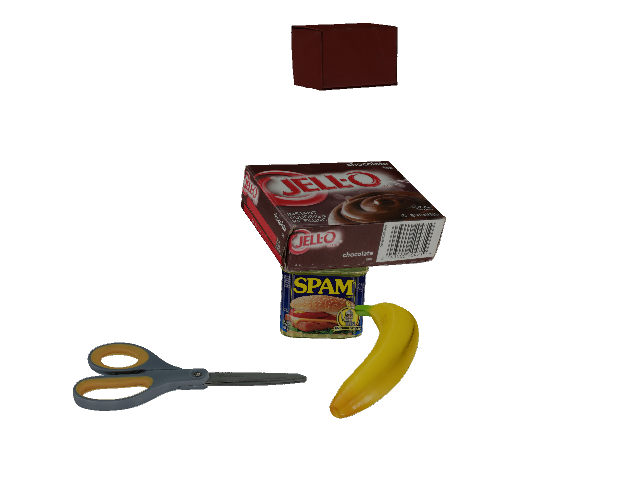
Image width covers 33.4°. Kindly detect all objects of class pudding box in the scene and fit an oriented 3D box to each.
[{"bbox_3d":[0.013,-0.019,0.716,0.113,0.039,0.090,-2,30,-25],"label":"pudding box"}]

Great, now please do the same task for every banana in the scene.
[{"bbox_3d":[0.056,0.104,0.987,0.070,0.037,0.197,-24,16,18],"label":"banana"}]

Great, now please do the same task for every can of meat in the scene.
[{"bbox_3d":[0.002,0.067,1.240,0.102,0.084,0.057,2,15,-3],"label":"can of meat"}]

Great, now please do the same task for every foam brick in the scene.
[{"bbox_3d":[0.021,-0.158,0.913,0.078,0.051,0.053,-8,18,-28],"label":"foam brick"}]

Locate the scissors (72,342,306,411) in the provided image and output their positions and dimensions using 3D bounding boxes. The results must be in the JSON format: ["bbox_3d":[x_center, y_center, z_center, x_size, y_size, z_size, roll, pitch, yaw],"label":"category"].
[{"bbox_3d":[-0.122,0.114,0.959,0.201,0.016,0.096,-7,31,-18],"label":"scissors"}]
